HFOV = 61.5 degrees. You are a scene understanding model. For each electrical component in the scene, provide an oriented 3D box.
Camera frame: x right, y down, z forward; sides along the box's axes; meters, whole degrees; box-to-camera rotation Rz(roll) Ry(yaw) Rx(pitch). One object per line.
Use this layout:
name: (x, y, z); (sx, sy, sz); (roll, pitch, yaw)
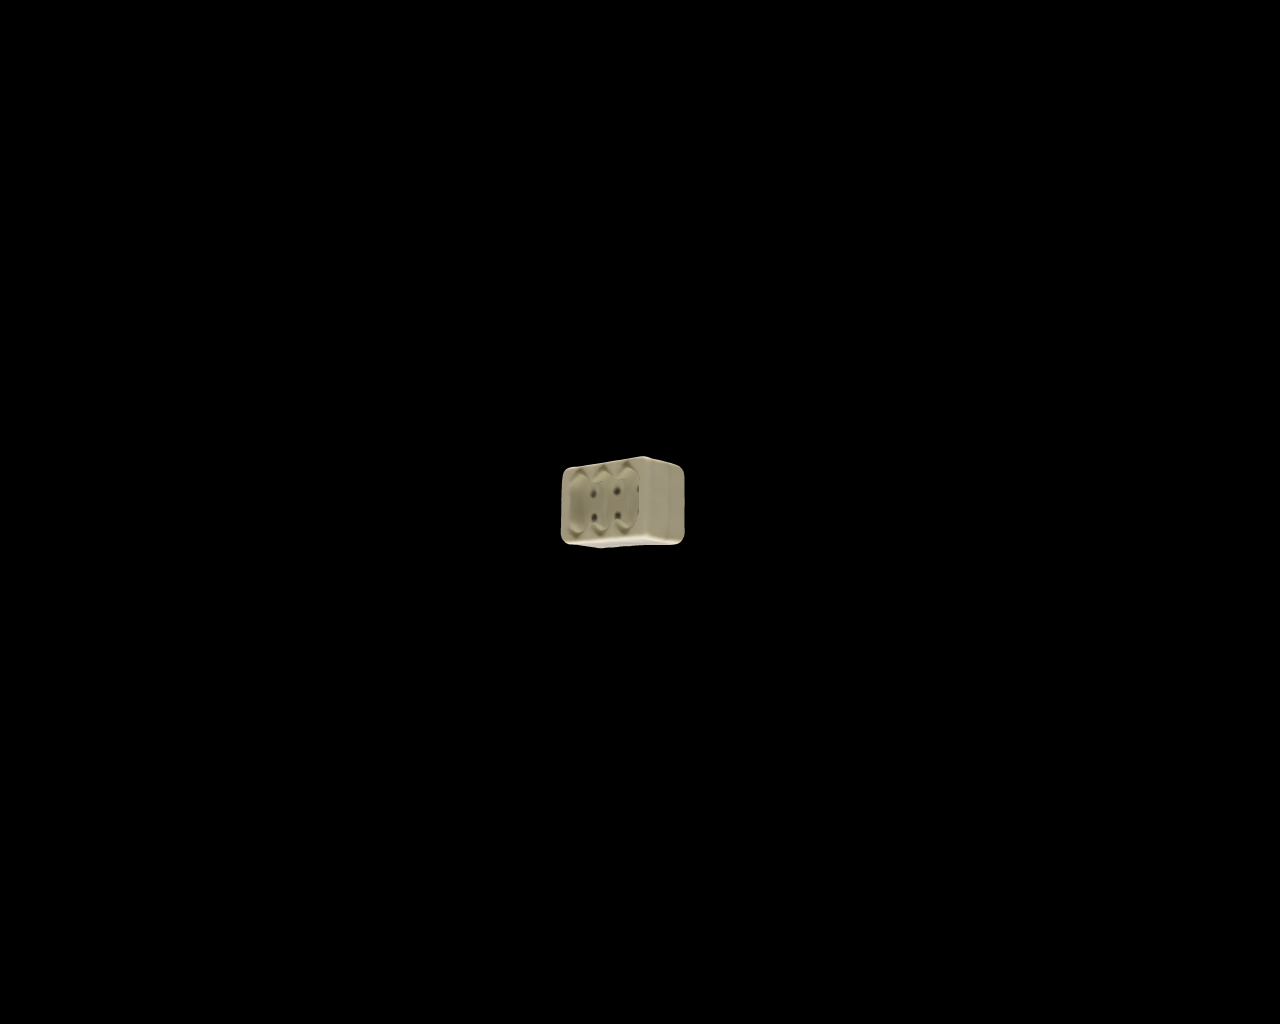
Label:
electrical component: (0.001, -0.003, 0.650); (0.065, 0.047, 0.077); (-5, -9, 36)
